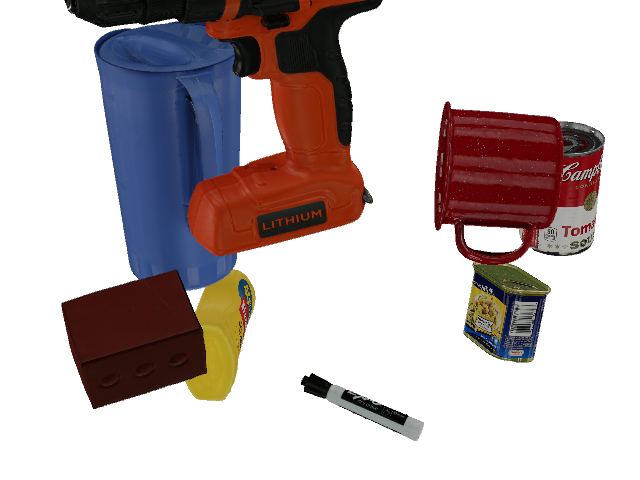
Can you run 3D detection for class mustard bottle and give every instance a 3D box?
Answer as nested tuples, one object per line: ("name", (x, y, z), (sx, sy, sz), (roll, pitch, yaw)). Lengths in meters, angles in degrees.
("mustard bottle", (-0.108, 0.086, 1.177), (0.058, 0.096, 0.191), (1, 27, 5))

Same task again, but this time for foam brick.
("foam brick", (-0.117, 0.062, 0.670), (0.078, 0.051, 0.053), (-17, -35, -14))

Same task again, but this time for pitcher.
("pitcher", (-0.132, -0.072, 1.002), (0.145, 0.243, 0.149), (10, 32, 16))

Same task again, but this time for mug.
("mug", (0.126, -0.039, 0.761), (0.081, 0.117, 0.093), (4, -19, 2))

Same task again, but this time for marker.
("marker", (0.037, 0.154, 0.992), (0.121, 0.020, 0.020), (22, 6, 15))

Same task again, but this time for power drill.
("power drill", (-0.040, -0.085, 0.579), (0.184, 0.188, 0.057), (-13, 39, -18))

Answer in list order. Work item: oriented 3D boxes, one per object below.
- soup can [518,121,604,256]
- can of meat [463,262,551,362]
("soup can", (0.213, -0.046, 0.949), (0.068, 0.102, 0.068), (-2, 30, 1))
("can of meat", (0.202, 0.078, 1.174), (0.057, 0.084, 0.102), (3, 15, -20))
